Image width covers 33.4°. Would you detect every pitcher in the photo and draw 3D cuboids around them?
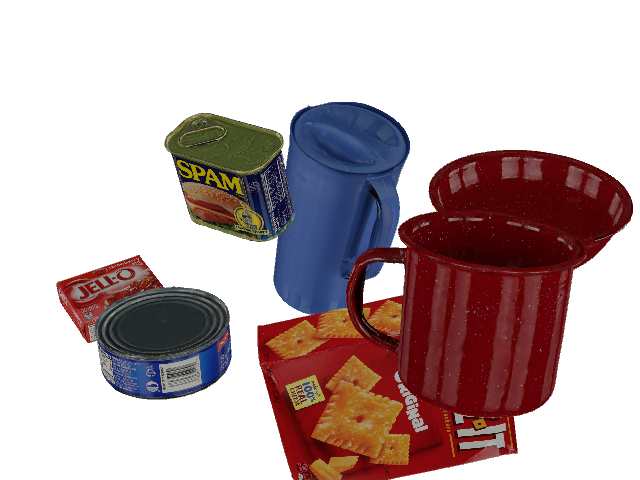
[{"bbox_3d":[0.019,-0.023,1.225,0.145,0.243,0.149,17,41,6],"label":"pitcher"}]

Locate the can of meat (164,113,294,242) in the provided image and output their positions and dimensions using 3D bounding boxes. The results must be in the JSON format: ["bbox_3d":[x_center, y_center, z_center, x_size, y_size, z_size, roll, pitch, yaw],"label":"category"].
[{"bbox_3d":[-0.075,-0.052,0.910,0.102,0.084,0.057,18,49,28],"label":"can of meat"}]

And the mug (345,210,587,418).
[{"bbox_3d":[0.070,0.035,0.542,0.117,0.081,0.093,6,19,8],"label":"mug"}]

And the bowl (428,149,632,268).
[{"bbox_3d":[0.166,-0.015,0.865,0.162,0.055,0.162,1,31,-1],"label":"bowl"}]

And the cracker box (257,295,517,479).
[{"bbox_3d":[0.063,0.138,0.973,0.213,0.164,0.072,-12,30,2],"label":"cracker box"}]

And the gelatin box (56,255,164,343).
[{"bbox_3d":[-0.199,0.055,1.028,0.089,0.030,0.073,-19,39,-25],"label":"gelatin box"}]

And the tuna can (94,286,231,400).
[{"bbox_3d":[-0.100,0.065,0.685,0.086,0.034,0.086,-2,27,1],"label":"tuna can"}]
